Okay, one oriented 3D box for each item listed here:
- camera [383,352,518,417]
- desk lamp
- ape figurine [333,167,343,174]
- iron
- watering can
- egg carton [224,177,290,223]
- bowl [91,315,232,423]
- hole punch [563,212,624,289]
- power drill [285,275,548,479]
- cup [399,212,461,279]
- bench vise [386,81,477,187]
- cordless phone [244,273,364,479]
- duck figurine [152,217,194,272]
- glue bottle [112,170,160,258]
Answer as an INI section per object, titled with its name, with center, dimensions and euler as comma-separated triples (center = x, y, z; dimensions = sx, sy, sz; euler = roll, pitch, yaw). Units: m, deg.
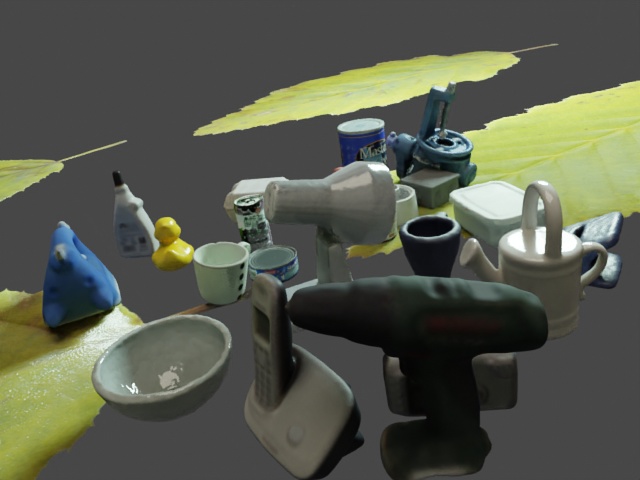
[camera]
center = 0.143, 0.120, 0.660
dimensions = 0.143, 0.101, 0.137
euler = -5, 25, 7
[desk lamp]
center = 0.007, 0.003, 0.816
dimensions = 0.203, 0.214, 0.117
euler = -17, 27, -17
[ape figurine]
center = 0.048, -0.106, 1.174
dimensions = 0.078, 0.092, 0.076
euler = -10, 25, -3
[iron]
center = -0.416, 0.038, 0.958
dimensions = 0.119, 0.142, 0.257
euler = -18, 27, -18
[watering can]
center = 0.268, 0.022, 0.718
dimensions = 0.173, 0.194, 0.100
euler = -16, 26, -16
[egg carton]
center = -0.123, -0.085, 1.209
dimensions = 0.150, 0.069, 0.107
euler = -4, 26, 9
[bowl]
center = -0.182, 0.166, 0.695
dimensions = 0.167, 0.075, 0.167
euler = -7, 25, 3
[hole punch]
center = 0.382, 0.010, 0.829
dimensions = 0.100, 0.091, 0.109
euler = 7, 29, 30
[power drill]
center = 0.094, 0.124, 0.540
dimensions = 0.229, 0.209, 0.075
euler = -9, 25, 0
[cup]
center = 0.174, 0.015, 0.877
dimensions = 0.091, 0.095, 0.118
euler = 5, 28, 26
[bench vise]
center = 0.226, -0.223, 1.214
dimensions = 0.206, 0.220, 0.122
euler = 3, 28, 23
[cordless phone]
center = -0.028, 0.134, 0.584
dimensions = 0.094, 0.185, 0.147
euler = -25, 30, -30
[duck figurine]
center = -0.278, 0.002, 1.055
dimensions = 0.077, 0.086, 0.104
euler = -13, 26, -9
[glue bottle]
center = -0.361, -0.049, 1.087
dimensions = 0.078, 0.173, 0.037
euler = -4, 26, 10
